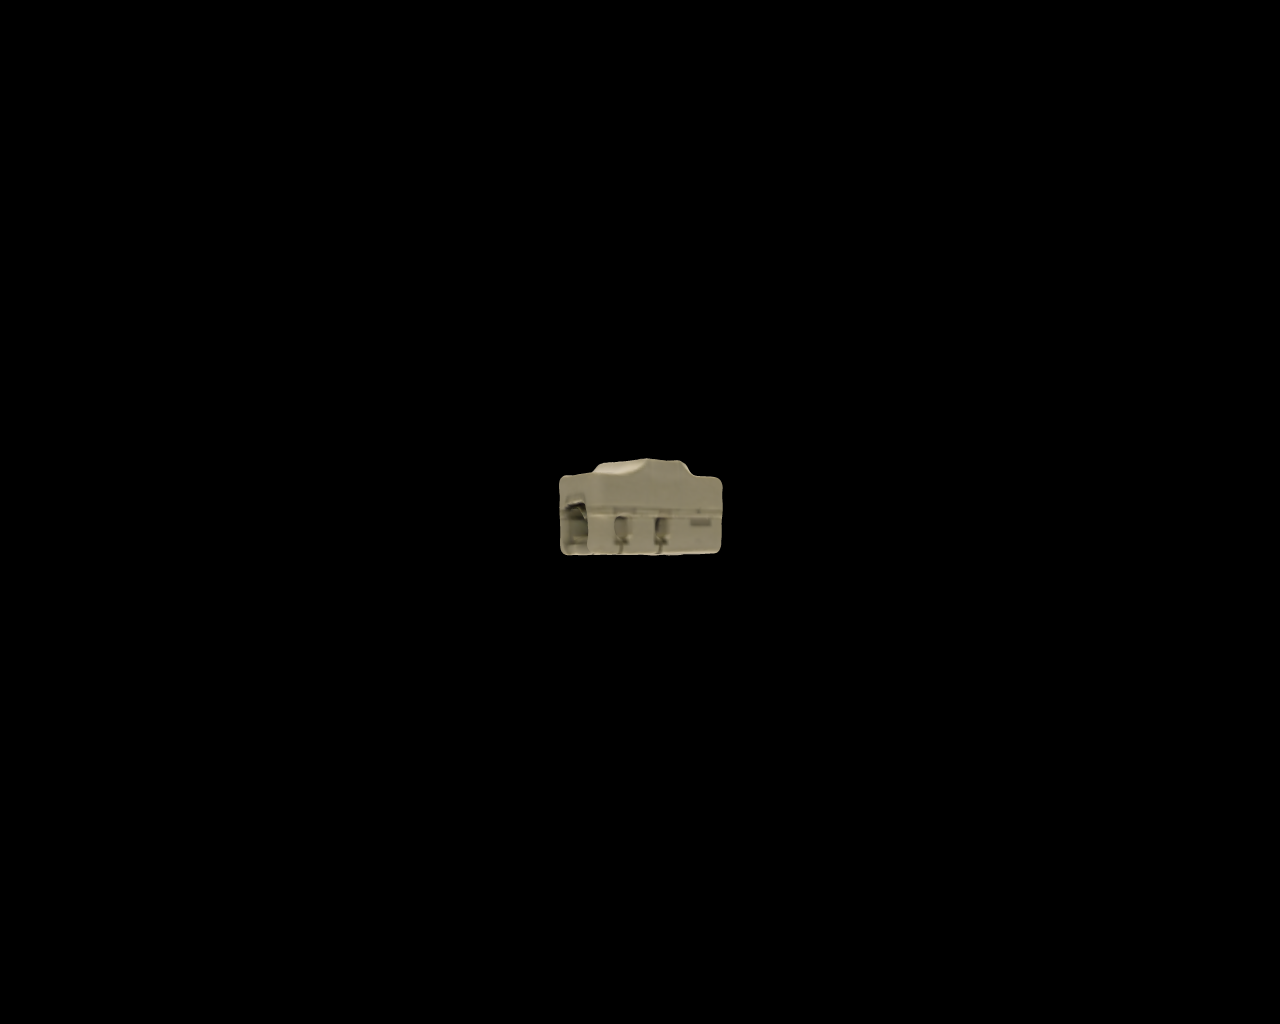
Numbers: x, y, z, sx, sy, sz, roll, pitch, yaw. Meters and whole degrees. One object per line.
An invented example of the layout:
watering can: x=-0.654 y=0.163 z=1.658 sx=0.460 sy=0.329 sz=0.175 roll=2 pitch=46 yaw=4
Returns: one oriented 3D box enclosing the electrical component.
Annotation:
electrical component: x=0.001 y=-0.003 z=0.650 sx=0.089 sy=0.055 sz=0.050 roll=2 pitch=-4 yaw=-31
